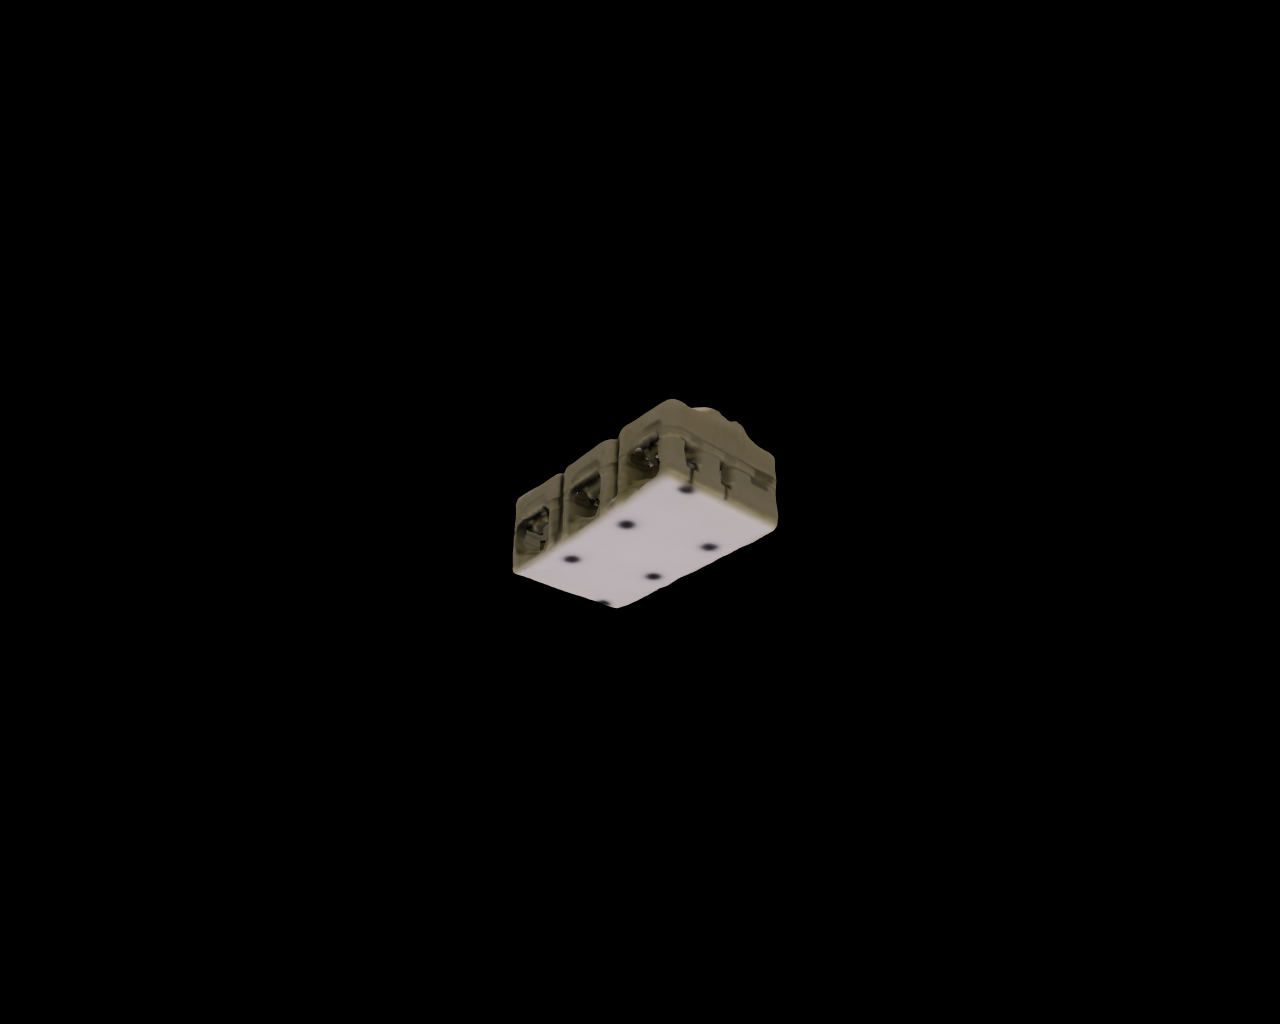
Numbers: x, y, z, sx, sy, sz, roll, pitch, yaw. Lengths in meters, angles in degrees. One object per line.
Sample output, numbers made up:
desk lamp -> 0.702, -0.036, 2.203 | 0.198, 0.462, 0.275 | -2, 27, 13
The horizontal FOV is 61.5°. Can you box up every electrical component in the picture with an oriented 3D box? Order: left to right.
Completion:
electrical component -> 0.001, -0.003, 0.650 | 0.089, 0.062, 0.150 | 24, -38, -34
